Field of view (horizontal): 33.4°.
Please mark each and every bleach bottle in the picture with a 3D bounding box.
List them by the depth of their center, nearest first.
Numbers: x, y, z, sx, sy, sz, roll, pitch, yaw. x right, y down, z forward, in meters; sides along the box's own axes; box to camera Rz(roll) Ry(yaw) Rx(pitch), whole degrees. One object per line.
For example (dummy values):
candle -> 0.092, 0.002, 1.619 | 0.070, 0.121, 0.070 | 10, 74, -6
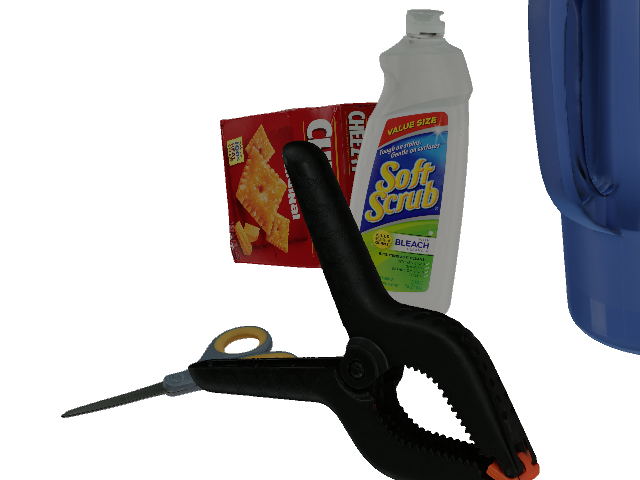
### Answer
bleach bottle -> 0.069, -0.063, 0.881 | 0.103, 0.251, 0.068 | 7, 19, 14

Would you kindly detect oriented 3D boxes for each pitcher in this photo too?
pitcher -> 0.176, -0.062, 0.557 | 0.149, 0.243, 0.145 | -5, 22, 4

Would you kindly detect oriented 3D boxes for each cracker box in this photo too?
cracker box -> -0.018, -0.055, 1.118 | 0.071, 0.164, 0.214 | -8, 6, -37

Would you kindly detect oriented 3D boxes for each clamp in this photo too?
clamp -> 0.027, 0.054, 0.564 | 0.210, 0.165, 0.036 | 30, 24, 27

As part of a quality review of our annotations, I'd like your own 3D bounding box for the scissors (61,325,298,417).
scissors -> -0.118, 0.111, 0.913 | 0.201, 0.016, 0.096 | -5, 30, -8
